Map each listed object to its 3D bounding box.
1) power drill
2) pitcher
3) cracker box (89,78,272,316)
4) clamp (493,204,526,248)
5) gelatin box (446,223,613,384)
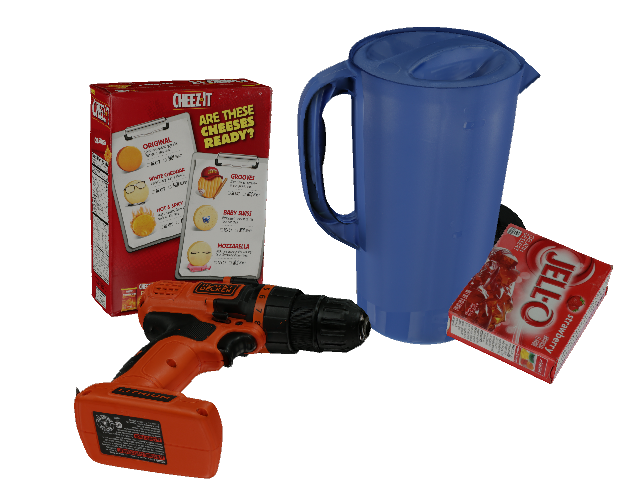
[{"bbox_3d":[-0.072,0.089,0.758,0.185,0.057,0.187,2,26,19],"label":"power drill"},{"bbox_3d":[0.075,-0.040,0.860,0.149,0.243,0.144,18,34,27],"label":"pitcher"},{"bbox_3d":[-0.136,-0.045,1.030,0.163,0.214,0.072,-7,19,-30],"label":"cracker box"},{"bbox_3d":[0.192,0.006,1.069,0.120,0.039,0.171,-10,45,-22],"label":"clamp"},{"bbox_3d":[0.132,0.037,0.672,0.073,0.030,0.089,25,54,23],"label":"gelatin box"}]
